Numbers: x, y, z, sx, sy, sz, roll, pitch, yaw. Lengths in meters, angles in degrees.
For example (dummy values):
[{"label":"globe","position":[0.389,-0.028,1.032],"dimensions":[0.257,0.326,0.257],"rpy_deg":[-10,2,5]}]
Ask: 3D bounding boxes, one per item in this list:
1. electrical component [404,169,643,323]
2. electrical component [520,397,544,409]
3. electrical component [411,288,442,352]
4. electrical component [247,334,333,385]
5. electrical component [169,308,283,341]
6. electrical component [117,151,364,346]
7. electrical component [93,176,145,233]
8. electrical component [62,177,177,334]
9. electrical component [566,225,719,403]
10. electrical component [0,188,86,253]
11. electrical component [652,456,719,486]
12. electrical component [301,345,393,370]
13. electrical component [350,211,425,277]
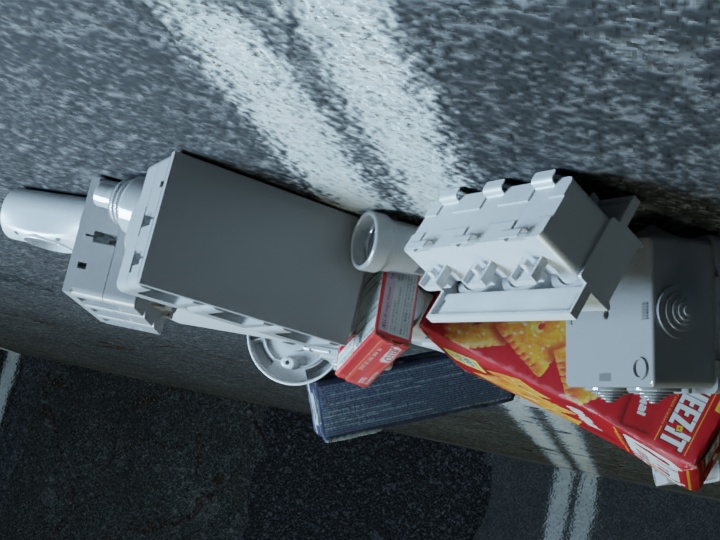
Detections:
[{"label":"electrical component","position":[0.085,-0.012,0.597],"dimensions":[0.063,0.078,0.121],"rpy_deg":[43,156,-23]},{"label":"electrical component","position":[0.197,0.104,1.034],"dimensions":[0.100,0.048,0.099],"rpy_deg":[9,158,18]},{"label":"electrical component","position":[0.050,0.044,0.959],"dimensions":[0.079,0.043,0.077],"rpy_deg":[2,164,43]},{"label":"electrical component","position":[-0.058,0.062,1.033],"dimensions":[0.099,0.099,0.064],"rpy_deg":[12,174,7]},{"label":"electrical component","position":[-0.105,0.021,0.976],"dimensions":[0.186,0.060,0.105],"rpy_deg":[8,167,23]},{"label":"electrical component","position":[-0.077,-0.010,0.727],"dimensions":[0.150,0.089,0.062],"rpy_deg":[19,167,-26]},{"label":"electrical component","position":[-0.159,-0.046,0.763],"dimensions":[0.062,0.048,0.048],"rpy_deg":[17,170,18]},{"label":"electrical component","position":[-0.179,-0.006,0.853],"dimensions":[0.062,0.089,0.150],"rpy_deg":[12,168,0]},{"label":"electrical component","position":[0.161,0.027,0.623],"dimensions":[0.048,0.099,0.100],"rpy_deg":[4,173,-23]},{"label":"electrical component","position":[-0.245,-0.036,0.898],"dimensions":[0.077,0.044,0.079],"rpy_deg":[9,167,19]},{"label":"electrical component","position":[0.270,0.120,0.891],"dimensions":[0.057,0.113,0.078],"rpy_deg":[-7,166,5]},{"label":"electrical component","position":[-0.002,0.041,0.871],"dimensions":[0.062,0.096,0.061],"rpy_deg":[8,168,25]},{"label":"electrical component","position":[0.022,-0.016,0.719],"dimensions":[0.046,0.040,0.040],"rpy_deg":[11,170,-25]}]
